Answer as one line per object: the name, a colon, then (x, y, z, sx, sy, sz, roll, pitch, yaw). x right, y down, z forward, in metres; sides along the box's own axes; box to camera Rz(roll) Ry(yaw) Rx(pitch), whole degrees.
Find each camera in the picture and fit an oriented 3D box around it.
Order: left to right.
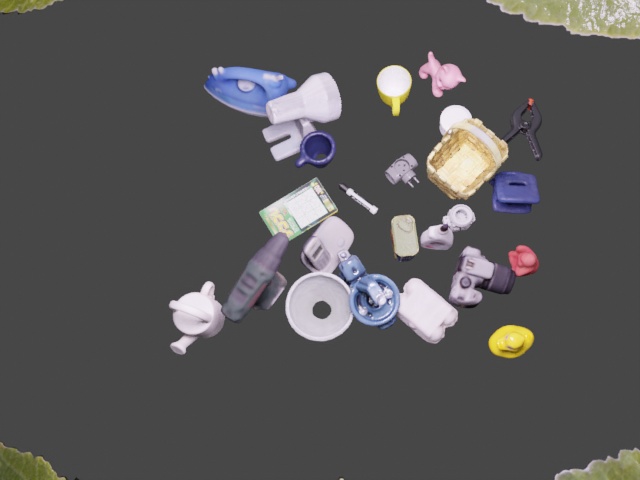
camera: (0.392, 0.097, 1.375, 0.136, 0.101, 0.143, 16, 78, 7)

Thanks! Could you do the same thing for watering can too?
watering can: (-0.294, 0.182, 1.347, 0.101, 0.194, 0.173, -1, 76, 3)

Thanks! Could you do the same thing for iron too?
iron: (-0.199, -0.415, 1.512, 0.258, 0.141, 0.119, 10, 77, 6)

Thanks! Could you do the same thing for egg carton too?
egg carton: (0.250, 0.172, 1.382, 0.150, 0.069, 0.107, 40, 82, 11)

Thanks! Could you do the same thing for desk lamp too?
desk lamp: (-0.050, -0.311, 1.441, 0.203, 0.213, 0.118, -25, 76, -3)

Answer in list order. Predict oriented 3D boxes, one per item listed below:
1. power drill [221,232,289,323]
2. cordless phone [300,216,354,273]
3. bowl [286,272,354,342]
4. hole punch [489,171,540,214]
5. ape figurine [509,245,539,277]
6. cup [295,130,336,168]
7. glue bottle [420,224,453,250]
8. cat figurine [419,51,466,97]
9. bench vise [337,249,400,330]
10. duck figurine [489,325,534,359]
power drill: (-0.139, 0.096, 1.351, 0.075, 0.208, 0.230, 33, 81, 11)
cordless phone: (0.013, 0.005, 1.376, 0.094, 0.185, 0.148, 31, 80, 10)
bowl: (0.002, 0.165, 1.395, 0.167, 0.075, 0.167, -1, 76, 3)
hole punch: (0.485, -0.125, 1.429, 0.108, 0.091, 0.101, 2, 77, 4)
ape figurine: (0.496, 0.051, 1.385, 0.076, 0.092, 0.078, 31, 80, 10)
cup: (-0.012, -0.214, 1.477, 0.118, 0.095, 0.091, -40, 77, -6)
glue bottle: (0.286, -0.012, 1.371, 0.078, 0.173, 0.037, 2, 76, 4)
cat figurine: (0.321, -0.439, 1.500, 0.067, 0.118, 0.127, -34, 77, -5)
bench vise: (0.098, 0.114, 1.327, 0.207, 0.220, 0.121, 38, 81, 11)
duck figurine: (0.456, 0.237, 1.346, 0.104, 0.086, 0.077, -14, 76, 0)
